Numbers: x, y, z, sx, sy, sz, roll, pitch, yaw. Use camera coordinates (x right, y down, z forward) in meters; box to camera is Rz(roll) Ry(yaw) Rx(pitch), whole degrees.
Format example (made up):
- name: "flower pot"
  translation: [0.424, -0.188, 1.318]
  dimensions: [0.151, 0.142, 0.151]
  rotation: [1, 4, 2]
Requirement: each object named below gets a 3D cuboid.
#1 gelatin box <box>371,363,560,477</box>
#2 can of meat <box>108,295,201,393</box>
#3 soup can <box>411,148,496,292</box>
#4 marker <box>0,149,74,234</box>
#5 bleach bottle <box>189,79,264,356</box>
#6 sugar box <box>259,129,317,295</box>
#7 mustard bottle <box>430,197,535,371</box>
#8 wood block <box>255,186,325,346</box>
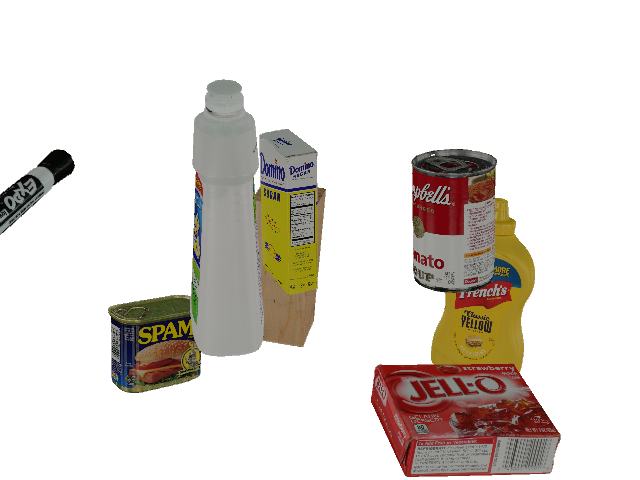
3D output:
- name: "gelatin box"
  translation: [0.080, 0.100, 0.605]
  dimensions: [0.089, 0.030, 0.073]
  rotation: [2, 25, -13]
- name: "can of meat"
  translation: [-0.177, 0.112, 1.156]
  dimensions: [0.101, 0.084, 0.058]
  rotation: [-8, 18, -36]
- name: "soup can"
  translation: [0.108, -0.017, 0.870]
  dimensions: [0.068, 0.102, 0.068]
  rotation: [-2, 21, 1]
- name: "marker"
  translation: [-0.187, -0.024, 0.654]
  dimensions: [0.020, 0.020, 0.121]
  rotation: [0, 30, 22]
- name: "bleach bottle"
  translation: [-0.082, -0.023, 0.926]
  dimensions: [0.068, 0.251, 0.102]
  rotation: [-3, 35, -8]
- name: "sugar box"
  translation: [-0.038, -0.034, 1.265]
  dimensions: [0.048, 0.176, 0.093]
  rotation: [-13, 26, -20]
- name: "mustard bottle"
  translation: [0.176, 0.049, 1.128]
  dimensions: [0.096, 0.192, 0.058]
  rotation: [12, 17, 21]
- name: "wood block"
  translation: [-0.051, 0.031, 1.491]
  dimensions: [0.090, 0.206, 0.090]
  rotation: [8, 22, 6]
